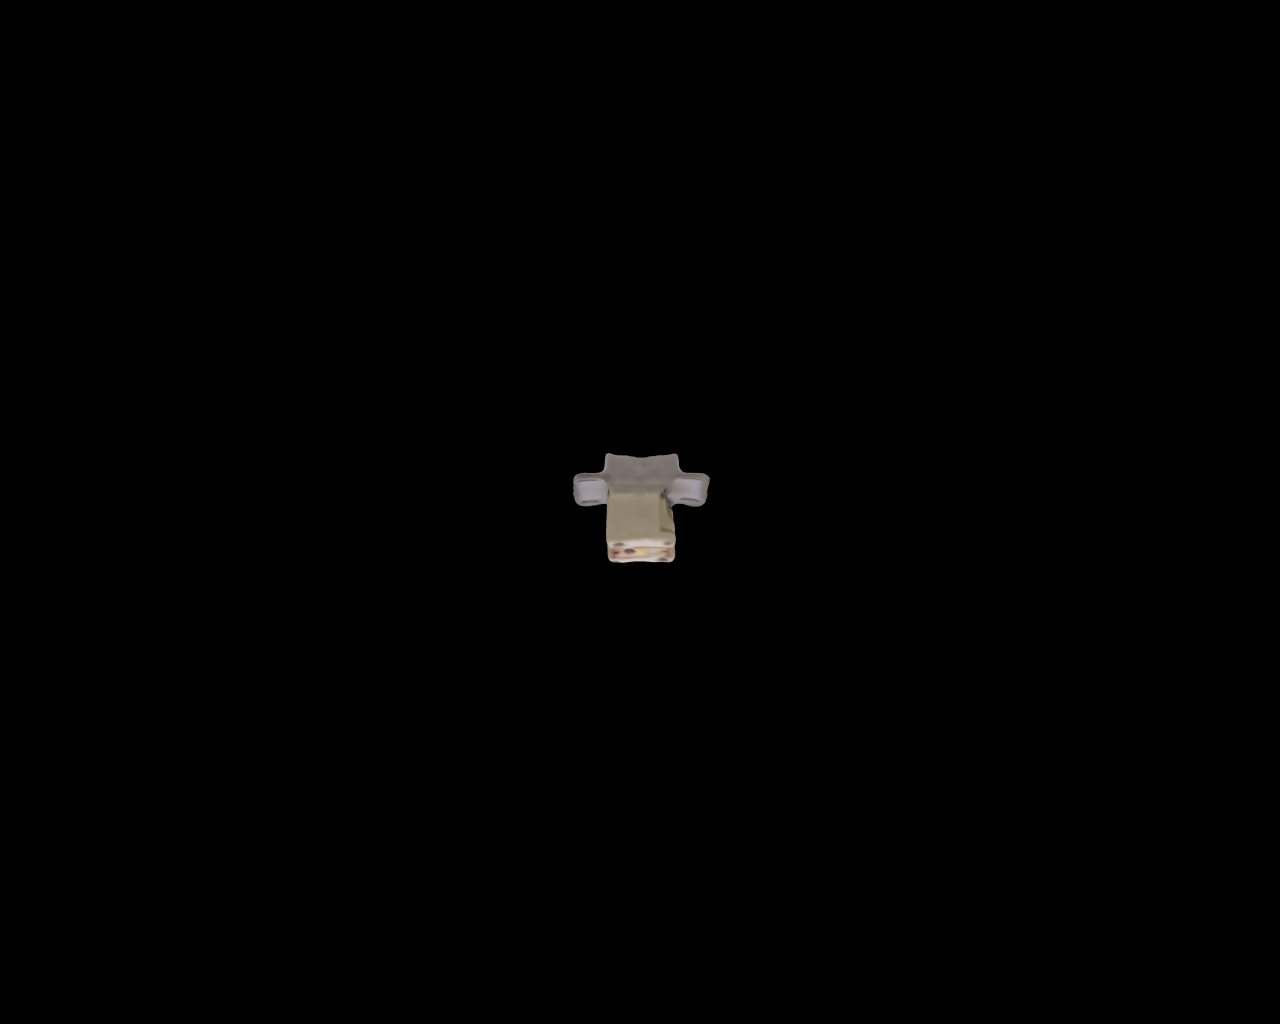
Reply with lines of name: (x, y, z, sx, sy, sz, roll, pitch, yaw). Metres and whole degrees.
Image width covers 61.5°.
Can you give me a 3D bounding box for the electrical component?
electrical component: (0.001, -0.003, 0.650, 0.081, 0.064, 0.042, 0, -24, 0)
